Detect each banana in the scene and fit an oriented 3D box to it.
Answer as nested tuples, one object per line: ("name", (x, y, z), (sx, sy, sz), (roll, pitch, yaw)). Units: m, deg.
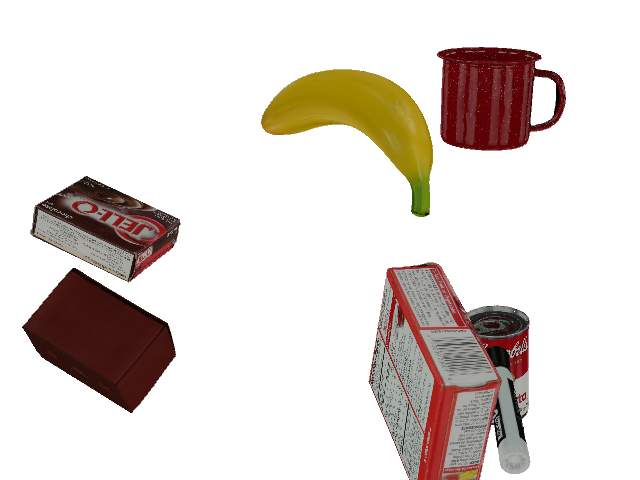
("banana", (0.018, -0.080, 0.707), (0.037, 0.070, 0.198), (21, 9, -37))

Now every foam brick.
("foam brick", (-0.141, 0.065, 0.690), (0.078, 0.051, 0.053), (28, -26, 16))

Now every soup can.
("soup can", (0.177, 0.126, 1.080), (0.068, 0.102, 0.068), (-4, 22, 1))

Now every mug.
("mug", (0.163, -0.129, 0.970), (0.117, 0.081, 0.093), (4, 18, 13))

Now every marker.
("marker", (0.124, 0.110, 0.717), (0.020, 0.020, 0.121), (0, 29, 3))

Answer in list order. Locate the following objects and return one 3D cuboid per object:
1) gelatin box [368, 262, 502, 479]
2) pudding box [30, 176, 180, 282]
("gelatin box", (0.051, 0.065, 0.492), (0.030, 0.073, 0.089), (-3, 34, -13))
("pudding box", (-0.205, -0.012, 1.022), (0.113, 0.039, 0.090), (23, 27, 12))
